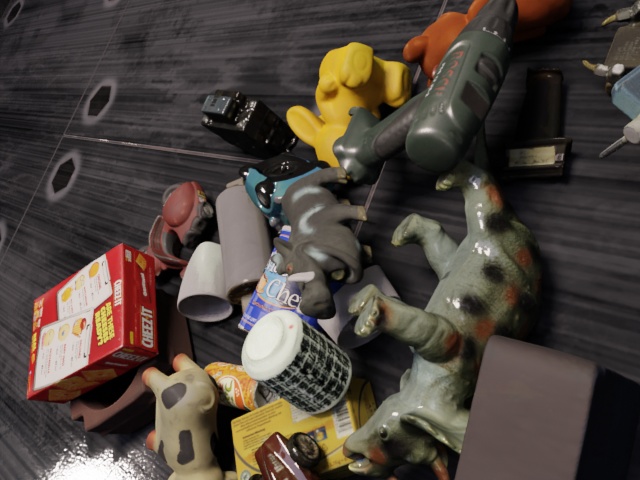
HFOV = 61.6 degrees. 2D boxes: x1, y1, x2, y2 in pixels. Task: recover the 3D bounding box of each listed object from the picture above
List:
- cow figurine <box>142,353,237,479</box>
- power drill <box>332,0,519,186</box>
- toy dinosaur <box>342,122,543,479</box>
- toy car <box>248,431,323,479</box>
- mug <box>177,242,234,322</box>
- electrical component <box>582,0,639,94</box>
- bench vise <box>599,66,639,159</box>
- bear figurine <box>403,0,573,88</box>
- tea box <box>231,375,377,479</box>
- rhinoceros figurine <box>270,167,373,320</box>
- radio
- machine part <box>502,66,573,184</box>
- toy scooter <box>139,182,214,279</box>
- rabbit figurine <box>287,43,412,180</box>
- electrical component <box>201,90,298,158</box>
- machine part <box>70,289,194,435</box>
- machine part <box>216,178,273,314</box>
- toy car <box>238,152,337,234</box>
[{"bbox_3d":[-0.161,0.258,0.684,0.127,0.085,0.194,14,107,42],"label":"cow figurine"},{"bbox_3d":[0.118,-0.153,0.604,0.207,0.086,0.232,-17,40,47],"label":"power drill"},{"bbox_3d":[0.153,0.056,0.539,0.405,0.192,0.131,-54,4,-19],"label":"toy dinosaur"},{"bbox_3d":[0.001,0.285,0.531,0.202,0.053,0.089,48,110,18],"label":"toy car"},{"bbox_3d":[-0.171,0.065,0.819,0.109,0.081,0.107,125,153,-49],"label":"mug"},{"bbox_3d":[0.336,-0.202,0.575,0.078,0.045,0.102,25,86,43],"label":"electrical component"},{"bbox_3d":[0.354,-0.176,0.486,0.241,0.128,0.224,-36,71,-5],"label":"bench vise"},{"bbox_3d":[0.201,-0.278,0.669,0.196,0.120,0.132,-24,53,33],"label":"bear figurine"},{"bbox_3d":[-0.015,0.231,0.621,0.170,0.068,0.098,-29,54,24],"label":"tea box"},{"bbox_3d":[-0.001,-0.002,0.587,0.112,0.073,0.190,-9,47,-1],"label":"rhinoceros figurine"},{"bbox_3d":[0.182,0.155,0.405,0.073,0.229,0.131,11,81,40],"label":"radio"},{"bbox_3d":[0.249,-0.132,0.614,0.084,0.039,0.139,-5,68,44],"label":"machine part"},{"bbox_3d":[-0.229,-0.003,0.888,0.135,0.075,0.184,30,92,42],"label":"toy scooter"},{"bbox_3d":[0.028,-0.171,0.752,0.163,0.122,0.173,8,93,42],"label":"rabbit figurine"},{"bbox_3d":[-0.119,-0.182,0.848,0.115,0.134,0.058,15,79,42],"label":"electrical component"},{"bbox_3d":[-0.299,0.185,0.846,0.201,0.087,0.201,-37,52,20],"label":"machine part"},{"bbox_3d":[-0.108,0.006,0.791,0.079,0.079,0.243,-29,54,24],"label":"machine part"},{"bbox_3d":[-0.046,-0.058,0.754,0.109,0.102,0.162,-24,27,-24],"label":"toy car"}]
